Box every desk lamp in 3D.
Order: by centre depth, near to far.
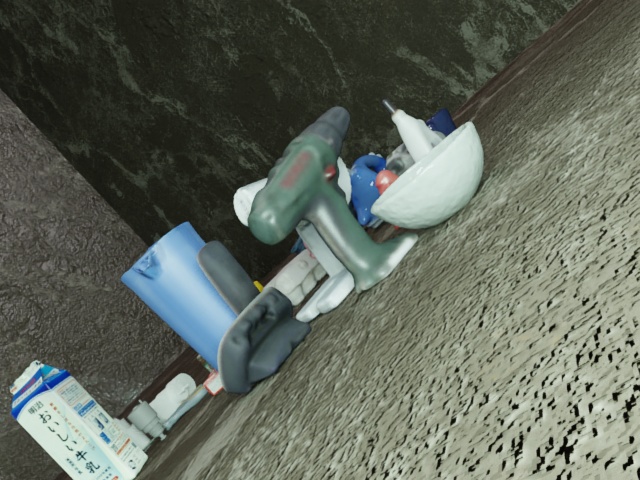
[{"bbox_3d":[-0.015,-0.023,0.858,0.204,0.213,0.117,-45,5,-42],"label":"desk lamp"}]

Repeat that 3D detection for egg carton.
[{"bbox_3d":[-0.051,0.085,1.187,0.107,0.069,0.150,-39,4,42],"label":"egg carton"}]

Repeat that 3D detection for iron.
[{"bbox_3d":[0.129,-0.131,1.228,0.118,0.141,0.259,-40,4,29],"label":"iron"}]

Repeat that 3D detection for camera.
[{"bbox_3d":[0.190,-0.146,1.036,0.143,0.101,0.137,-39,4,43],"label":"camera"}]

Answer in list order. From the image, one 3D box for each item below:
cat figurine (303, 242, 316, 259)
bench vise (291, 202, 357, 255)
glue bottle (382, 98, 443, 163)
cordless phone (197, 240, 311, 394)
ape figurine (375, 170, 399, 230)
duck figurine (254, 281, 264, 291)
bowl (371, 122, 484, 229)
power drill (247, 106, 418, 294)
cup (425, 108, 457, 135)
[{"bbox_3d":[0.010,0.004,1.081,0.067,0.118,0.128,-41,3,14],"label":"cat figurine"},{"bbox_3d":[-0.019,-0.058,1.349,0.207,0.220,0.121,-43,3,-11],"label":"bench vise"},{"bbox_3d":[0.156,-0.153,0.886,0.037,0.173,0.078,-39,4,39],"label":"glue bottle"},{"bbox_3d":[-0.117,0.097,0.765,0.094,0.185,0.148,-40,4,32],"label":"cordless phone"},{"bbox_3d":[0.127,-0.076,0.953,0.076,0.092,0.077,-43,3,-16],"label":"ape figurine"},{"bbox_3d":[-0.143,0.140,1.426,0.105,0.086,0.077,-44,4,-20],"label":"duck figurine"},{"bbox_3d":[0.148,-0.067,0.724,0.167,0.075,0.167,-42,3,3],"label":"bowl"},{"bbox_3d":[0.024,-0.046,0.744,0.230,0.208,0.075,-45,4,-34],"label":"power drill"},{"bbox_3d":[0.257,-0.215,1.208,0.091,0.095,0.118,-41,3,17],"label":"cup"}]
